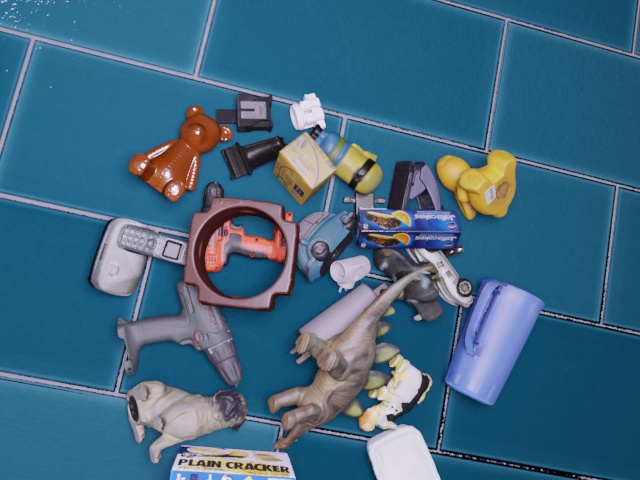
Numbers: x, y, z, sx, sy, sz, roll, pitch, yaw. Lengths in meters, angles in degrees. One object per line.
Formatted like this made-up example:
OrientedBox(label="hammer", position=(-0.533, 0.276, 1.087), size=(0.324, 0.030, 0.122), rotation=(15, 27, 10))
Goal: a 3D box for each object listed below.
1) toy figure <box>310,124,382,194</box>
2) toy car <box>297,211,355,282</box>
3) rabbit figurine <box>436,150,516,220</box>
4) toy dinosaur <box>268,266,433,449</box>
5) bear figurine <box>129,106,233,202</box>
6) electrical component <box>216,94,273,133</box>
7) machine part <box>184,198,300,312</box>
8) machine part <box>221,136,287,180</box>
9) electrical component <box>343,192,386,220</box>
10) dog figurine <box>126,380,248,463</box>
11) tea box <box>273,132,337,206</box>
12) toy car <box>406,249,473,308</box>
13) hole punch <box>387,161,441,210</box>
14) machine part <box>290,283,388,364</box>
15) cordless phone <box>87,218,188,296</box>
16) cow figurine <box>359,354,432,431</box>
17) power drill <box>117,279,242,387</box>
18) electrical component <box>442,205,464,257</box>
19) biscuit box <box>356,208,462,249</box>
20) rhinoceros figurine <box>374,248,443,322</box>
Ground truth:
OrientedBox(label="toy figure", position=(0.048, -0.164, 1.122), size=(0.180, 0.089, 0.082), rotation=(36, 124, -14))
OrientedBox(label="toy car", position=(-0.002, -0.003, 1.096), size=(0.103, 0.109, 0.161), rotation=(34, 70, 14))
OrientedBox(label="rabbit figurine", position=(0.326, -0.125, 1.144), size=(0.122, 0.173, 0.162), rotation=(-47, 136, -10))
OrientedBox(label="toy dinosaur", position=(0.048, 0.231, 1.020), size=(0.198, 0.105, 0.471), rotation=(18, 112, -42))
OrientedBox(label="bear figurine", position=(-0.267, -0.176, 1.064), size=(0.120, 0.132, 0.196), rotation=(39, 85, -7))
OrientedBox(label="electrical component", position=(-0.159, -0.267, 1.130), size=(0.119, 0.048, 0.074), rotation=(2, 82, -10))
OrientedBox(label="machine part", position=(-0.143, 0.028, 1.008), size=(0.202, 0.087, 0.201), rotation=(5, 81, 4))
OrientedBox(label="machine part", position=(-0.132, -0.180, 1.129), size=(0.139, 0.039, 0.084), rotation=(-19, 81, -9))
OrientedBox(label="electrical component", position=(0.096, -0.070, 1.157), size=(0.094, 0.021, 0.063), rotation=(2, 83, -9))
OrientedBox(label="dog figurine", position=(-0.255, 0.317, 1.035), size=(0.190, 0.121, 0.173), rotation=(-8, 41, -42))
OrientedBox(label="tea box", position=(-0.034, -0.137, 1.071), size=(0.068, 0.169, 0.098), rotation=(-40, 89, -12))
OrientedBox(label="toy car", position=(0.251, 0.062, 1.138), size=(0.056, 0.073, 0.201), rotation=(-36, 89, -15))
OrientedBox(label="hole punch", position=(0.203, -0.107, 1.127), size=(0.092, 0.142, 0.115), rotation=(8, 96, -6))
OrientedBox(label="machine part", position=(0.043, 0.165, 1.092), size=(0.243, 0.079, 0.079), rotation=(-35, 89, -10))
OrientedBox(label="cordless phone", position=(-0.338, 0.046, 1.046), size=(0.184, 0.089, 0.146), rotation=(16, 81, -9))
OrientedBox(label="cow figurine", position=(0.153, 0.328, 1.096), size=(0.098, 0.068, 0.167), rotation=(38, 80, -10))
OrientedBox(label="power drill", position=(-0.275, 0.197, 1.039), size=(0.207, 0.086, 0.232), rotation=(-16, 84, -6))
OrientedBox(label="electrical component", position=(0.279, -0.017, 1.153), size=(0.045, 0.078, 0.102), rotation=(-11, 56, 16))
OrientedBox(label="biscuit box", position=(0.175, -0.021, 1.070), size=(0.203, 0.062, 0.059), rotation=(0, 53, -3))
OrientedBox(label="rhinoceros figurine", position=(0.181, 0.085, 1.110), size=(0.073, 0.112, 0.190), rotation=(-30, 74, -39))
